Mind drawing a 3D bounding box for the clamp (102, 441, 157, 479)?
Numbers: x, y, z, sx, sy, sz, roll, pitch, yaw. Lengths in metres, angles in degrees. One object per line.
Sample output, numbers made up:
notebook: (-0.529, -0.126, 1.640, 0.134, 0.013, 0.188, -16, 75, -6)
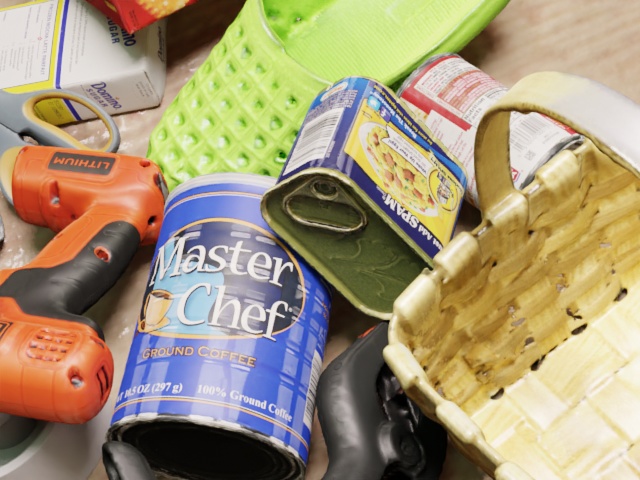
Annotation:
clamp: (-0.057, 0.196, 0.450, 0.210, 0.036, 0.164, 30, 52, 14)

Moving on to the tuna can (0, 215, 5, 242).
tuna can: (-0.241, -0.028, 0.687, 0.034, 0.086, 0.086, -28, 55, 0)

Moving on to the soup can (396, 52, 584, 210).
soup can: (0.096, -0.054, 0.610, 0.068, 0.068, 0.102, -43, 57, -12)

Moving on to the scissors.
scissors: (-0.231, -0.079, 0.716, 0.202, 0.016, 0.096, 18, 90, 9)

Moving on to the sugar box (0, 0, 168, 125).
sugar box: (-0.198, -0.126, 0.761, 0.176, 0.048, 0.093, -7, 57, 8)

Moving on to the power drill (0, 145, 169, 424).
power drill: (-0.177, 0.020, 0.599, 0.184, 0.057, 0.187, 9, 41, 13)

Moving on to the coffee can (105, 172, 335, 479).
coffee can: (-0.047, 0.050, 0.566, 0.103, 0.102, 0.140, 0, 59, 17)

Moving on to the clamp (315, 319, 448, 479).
clamp: (0.038, 0.117, 0.519, 0.039, 0.120, 0.171, -29, 31, 34)

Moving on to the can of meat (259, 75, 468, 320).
can of meat: (0.027, -0.024, 0.551, 0.058, 0.102, 0.084, -26, 31, 40)

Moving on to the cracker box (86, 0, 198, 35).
cracker box: (-0.082, -0.236, 0.741, 0.213, 0.072, 0.164, -30, 40, -18)
